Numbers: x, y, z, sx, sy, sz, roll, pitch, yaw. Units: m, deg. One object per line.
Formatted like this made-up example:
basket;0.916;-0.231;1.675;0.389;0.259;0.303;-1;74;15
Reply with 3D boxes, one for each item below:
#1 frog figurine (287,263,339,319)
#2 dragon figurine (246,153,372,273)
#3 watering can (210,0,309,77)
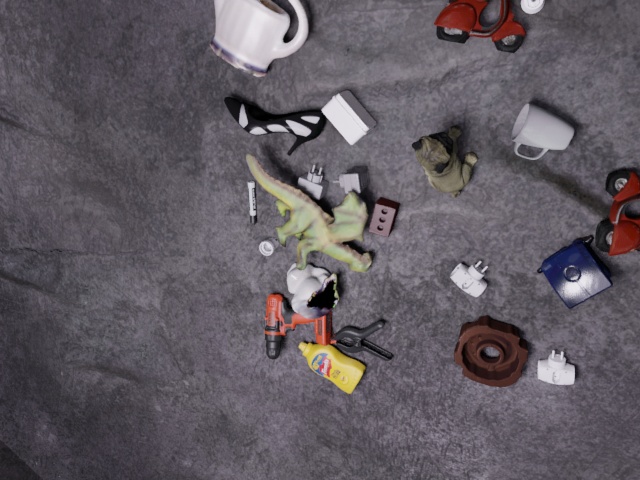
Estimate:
frog figurine;-0.030;0.132;1.363;0.160;0.139;0.121;15;-21;50
dragon figurine;0.004;-0.063;1.256;0.241;0.404;0.125;-16;29;26
watering can;-0.190;-0.526;1.198;0.348;0.220;0.105;34;28;6
